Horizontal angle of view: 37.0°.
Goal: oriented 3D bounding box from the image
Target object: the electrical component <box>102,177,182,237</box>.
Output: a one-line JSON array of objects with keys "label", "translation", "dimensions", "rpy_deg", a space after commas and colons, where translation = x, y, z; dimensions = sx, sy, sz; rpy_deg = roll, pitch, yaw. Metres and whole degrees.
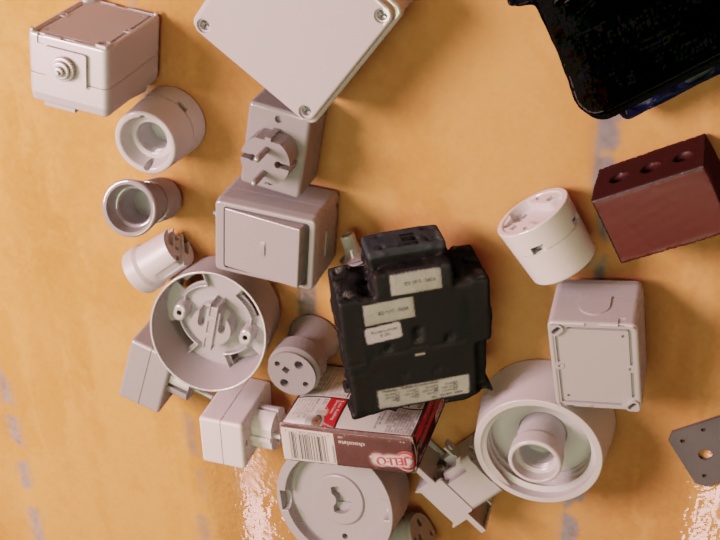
[{"label": "electrical component", "translation": [-0.166, -0.052, 0.836], "dimensions": [0.044, 0.065, 0.044], "rpy_deg": [3, 101, 13]}]

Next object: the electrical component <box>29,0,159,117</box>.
[{"label": "electrical component", "translation": [-0.192, -0.148, 0.771], "dimensions": [0.062, 0.096, 0.061], "rpy_deg": [16, 124, 11]}]

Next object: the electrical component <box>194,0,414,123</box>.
[{"label": "electrical component", "translation": [-0.037, -0.175, 0.723], "dimensions": [0.109, 0.056, 0.108], "rpy_deg": [40, 124, -5]}]

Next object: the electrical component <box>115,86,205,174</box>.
[{"label": "electrical component", "translation": [-0.152, -0.104, 0.812], "dimensions": [0.055, 0.047, 0.055], "rpy_deg": [9, 122, 15]}]

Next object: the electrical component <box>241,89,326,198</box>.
[{"label": "electrical component", "translation": [-0.061, -0.085, 0.772], "dimensions": [0.047, 0.076, 0.065], "rpy_deg": [17, 123, 10]}]

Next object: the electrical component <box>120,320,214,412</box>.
[{"label": "electrical component", "translation": [-0.158, 0.087, 0.926], "dimensions": [0.077, 0.047, 0.065], "rpy_deg": [24, 124, 5]}]

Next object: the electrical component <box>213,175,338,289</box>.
[{"label": "electrical component", "translation": [-0.071, -0.030, 0.817], "dimensions": [0.096, 0.061, 0.061], "rpy_deg": [13, 122, 13]}]

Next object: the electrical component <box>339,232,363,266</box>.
[{"label": "electrical component", "translation": [0.000, 0.000, 0.826], "dimensions": [0.035, 0.035, 0.061], "rpy_deg": [-10, 113, 25]}]

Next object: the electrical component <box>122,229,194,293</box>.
[{"label": "electrical component", "translation": [-0.164, -0.008, 0.878], "dimensions": [0.046, 0.040, 0.040], "rpy_deg": [-30, 106, 25]}]

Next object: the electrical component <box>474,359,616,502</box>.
[{"label": "electrical component", "translation": [0.141, 0.131, 0.835], "dimensions": [0.108, 0.060, 0.108], "rpy_deg": [9, 122, 15]}]

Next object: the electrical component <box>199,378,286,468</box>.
[{"label": "electrical component", "translation": [-0.087, 0.131, 0.915], "dimensions": [0.077, 0.065, 0.047], "rpy_deg": [9, 121, 15]}]

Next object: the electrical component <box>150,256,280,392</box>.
[{"label": "electrical component", "translation": [-0.116, 0.041, 0.873], "dimensions": [0.099, 0.064, 0.099], "rpy_deg": [9, 122, 15]}]

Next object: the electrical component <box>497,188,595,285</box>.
[{"label": "electrical component", "translation": [0.132, -0.022, 0.753], "dimensions": [0.055, 0.055, 0.047], "rpy_deg": [-24, 112, 30]}]

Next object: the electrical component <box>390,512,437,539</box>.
[{"label": "electrical component", "translation": [0.034, 0.241, 0.948], "dimensions": [0.055, 0.045, 0.045], "rpy_deg": [-25, 108, 30]}]

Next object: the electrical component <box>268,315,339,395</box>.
[{"label": "electrical component", "translation": [-0.046, 0.069, 0.870], "dimensions": [0.045, 0.055, 0.045], "rpy_deg": [9, 121, 15]}]

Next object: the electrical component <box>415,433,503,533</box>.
[{"label": "electrical component", "translation": [0.087, 0.171, 0.890], "dimensions": [0.081, 0.042, 0.064], "rpy_deg": [44, 122, -9]}]

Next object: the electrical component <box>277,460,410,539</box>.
[{"label": "electrical component", "translation": [-0.009, 0.187, 0.918], "dimensions": [0.108, 0.060, 0.108], "rpy_deg": [8, 109, 24]}]

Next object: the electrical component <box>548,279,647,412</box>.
[{"label": "electrical component", "translation": [0.175, 0.057, 0.783], "dimensions": [0.062, 0.061, 0.096], "rpy_deg": [1, 127, 20]}]
